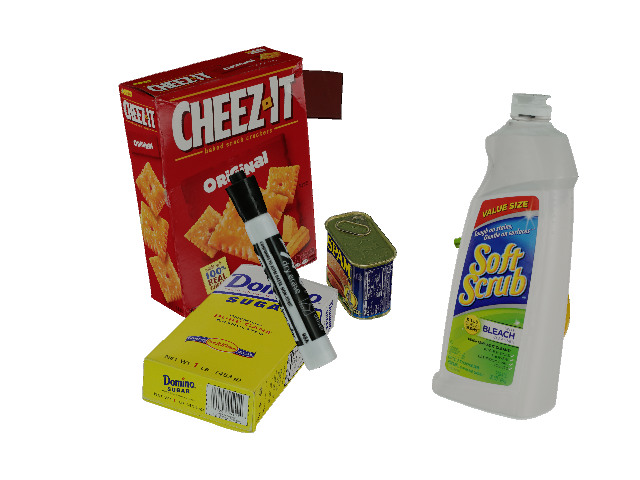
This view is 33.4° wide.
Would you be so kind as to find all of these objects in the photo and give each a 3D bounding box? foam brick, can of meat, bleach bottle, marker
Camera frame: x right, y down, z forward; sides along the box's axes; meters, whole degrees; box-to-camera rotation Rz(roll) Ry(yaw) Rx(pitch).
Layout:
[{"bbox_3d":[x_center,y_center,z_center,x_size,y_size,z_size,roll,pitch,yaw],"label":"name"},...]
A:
[{"bbox_3d":[-0.020,-0.159,1.160,0.078,0.051,0.053,0,11,-18],"label":"foam brick"},{"bbox_3d":[0.044,0.030,1.224,0.057,0.084,0.102,-13,38,-18],"label":"can of meat"},{"bbox_3d":[0.150,0.009,0.852,0.103,0.251,0.067,13,15,41],"label":"bleach bottle"},{"bbox_3d":[-0.024,0.016,0.613,0.020,0.121,0.020,-25,0,0],"label":"marker"}]

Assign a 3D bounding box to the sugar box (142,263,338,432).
[{"bbox_3d":[-0.059,0.079,0.852,0.093,0.048,0.176,15,30,15],"label":"sugar box"}]

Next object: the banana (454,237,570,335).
[{"bbox_3d":[0.214,0.042,1.109,0.069,0.037,0.198,-32,38,-3],"label":"banana"}]

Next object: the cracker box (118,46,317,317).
[{"bbox_3d":[-0.088,-0.057,0.997,0.163,0.214,0.072,-22,31,-34],"label":"cracker box"}]
